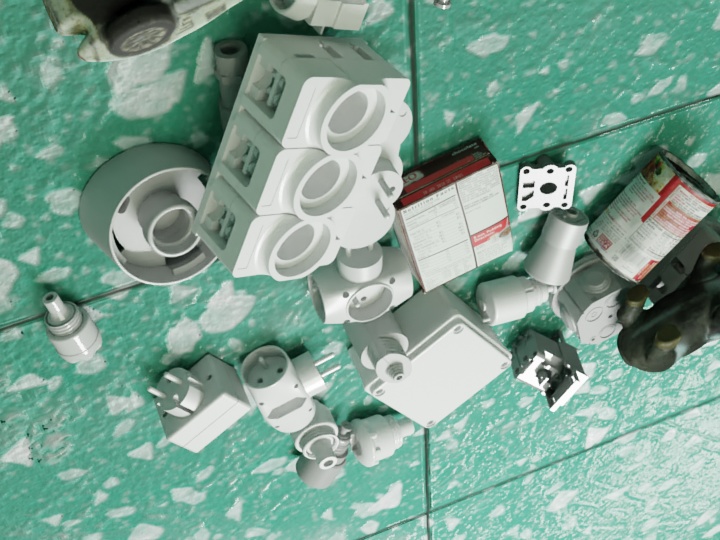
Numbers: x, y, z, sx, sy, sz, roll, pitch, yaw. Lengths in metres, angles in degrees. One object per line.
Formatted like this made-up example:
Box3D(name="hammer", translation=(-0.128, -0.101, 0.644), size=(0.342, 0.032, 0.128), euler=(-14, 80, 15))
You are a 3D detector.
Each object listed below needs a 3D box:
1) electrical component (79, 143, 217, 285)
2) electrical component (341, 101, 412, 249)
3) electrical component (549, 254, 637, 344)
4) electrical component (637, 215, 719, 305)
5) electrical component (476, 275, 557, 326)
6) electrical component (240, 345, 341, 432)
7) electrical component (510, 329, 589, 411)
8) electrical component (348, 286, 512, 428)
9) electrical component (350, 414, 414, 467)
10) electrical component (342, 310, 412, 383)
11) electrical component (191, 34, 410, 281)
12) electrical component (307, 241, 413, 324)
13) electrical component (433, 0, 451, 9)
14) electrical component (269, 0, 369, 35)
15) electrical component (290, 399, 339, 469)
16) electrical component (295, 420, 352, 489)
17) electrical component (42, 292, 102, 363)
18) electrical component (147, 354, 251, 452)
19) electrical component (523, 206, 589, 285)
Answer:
Box3D(name="electrical component", translation=(-0.140, -0.040, 0.750), size=(0.099, 0.064, 0.099), euler=(-17, 126, -24))
Box3D(name="electrical component", translation=(0.007, -0.068, 0.779), size=(0.052, 0.073, 0.138), euler=(-11, 136, -21))
Box3D(name="electrical component", translation=(0.224, 0.027, 1.019), size=(0.080, 0.051, 0.080), euler=(-16, 138, -15))
Box3D(name="electrical component", translation=(0.311, -0.008, 1.030), size=(0.050, 0.055, 0.089), euler=(13, 124, -38))
Box3D(name="electrical component", translation=(0.142, 0.024, 0.977), size=(0.078, 0.040, 0.040), euler=(-13, 137, -18))
Box3D(name="electrical component", translation=(-0.055, 0.096, 0.935), size=(0.079, 0.043, 0.077), euler=(-27, 140, -3))
Box3D(name="electrical component", translation=(0.182, 0.092, 1.049), size=(0.064, 0.081, 0.042), euler=(27, 117, -20))
Box3D(name="electrical component", translation=(0.065, 0.078, 0.976), size=(0.109, 0.056, 0.109), euler=(-40, 138, 12))
Box3D(name="electrical component", translation=(0.023, 0.161, 1.047), size=(0.062, 0.048, 0.048), euler=(-16, 138, -26))
Box3D(name="electrical component", translation=(0.017, 0.062, 0.913), size=(0.043, 0.081, 0.043), euler=(-16, 138, -15))
Box3D(name="electrical component", translation=(-0.038, -0.071, 0.703), size=(0.089, 0.061, 0.150), euler=(-9, 134, -43))
Box3D(name="electrical component", translation=(0.000, 0.000, 0.867), size=(0.077, 0.044, 0.079), euler=(-17, 138, -14))
Box3D(name="electrical component", translation=(0.062, -0.206, 0.695), size=(0.040, 0.040, 0.078), euler=(-8, 136, -23))
Box3D(name="electrical component", translation=(-0.025, -0.179, 0.670), size=(0.055, 0.048, 0.066), euler=(-6, 135, -36))
Box3D(name="electrical component", translation=(-0.040, 0.153, 0.988), size=(0.043, 0.062, 0.043), euler=(-16, 138, -15))
Box3D(name="electrical component", translation=(-0.031, 0.175, 1.032), size=(0.040, 0.040, 0.078), euler=(9, 127, -36))
Box3D(name="electrical component", translation=(-0.216, 0.039, 0.792), size=(0.035, 0.035, 0.061), euler=(-24, 137, -6))
Box3D(name="electrical component", translation=(-0.143, 0.105, 0.890), size=(0.066, 0.047, 0.077), euler=(-40, 138, 12))
Box3D(name="electrical component", translation=(0.175, -0.025, 0.947), size=(0.044, 0.044, 0.065), euler=(-3, 128, -28))
